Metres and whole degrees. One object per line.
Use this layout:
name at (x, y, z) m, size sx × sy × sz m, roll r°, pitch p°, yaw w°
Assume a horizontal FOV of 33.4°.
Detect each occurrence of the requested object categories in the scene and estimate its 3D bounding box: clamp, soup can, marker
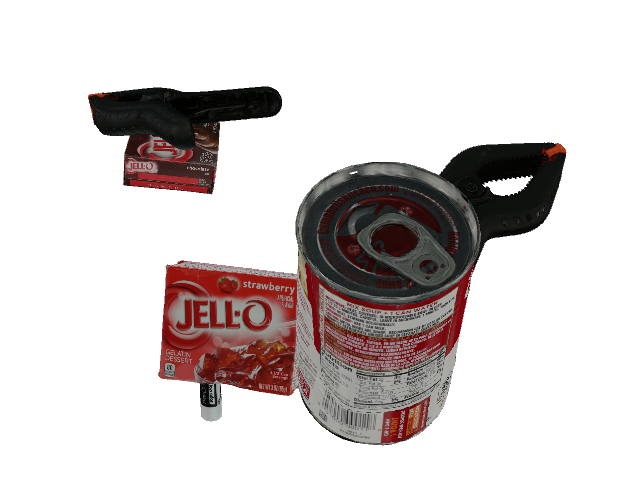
clamp at (-0.119, -0.107, 0.879) m, size 0.172 × 0.039 × 0.120 m, roll 16°, pitch 24°, yaw 42°
clamp at (0.121, -0.021, 0.852) m, size 0.209 × 0.036 × 0.165 m, roll -20°, pitch 50°, yaw -20°
soup can at (0.024, 0.028, 0.427) m, size 0.068 × 0.068 × 0.102 m, roll 0°, pitch -41°, yaw -1°
marker at (-0.096, 0.102, 0.921) m, size 0.020 × 0.121 × 0.020 m, roll 0°, pitch 27°, yaw 0°

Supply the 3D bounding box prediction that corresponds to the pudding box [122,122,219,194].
pudding box at (-0.150, -0.089, 1.082) m, size 0.090 × 0.039 × 0.113 m, roll 6°, pitch 26°, yaw -6°

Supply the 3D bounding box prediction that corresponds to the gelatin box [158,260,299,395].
gelatin box at (-0.055, 0.054, 0.669) m, size 0.089 × 0.073 × 0.030 m, roll 6°, pitch 6°, yaw 13°
